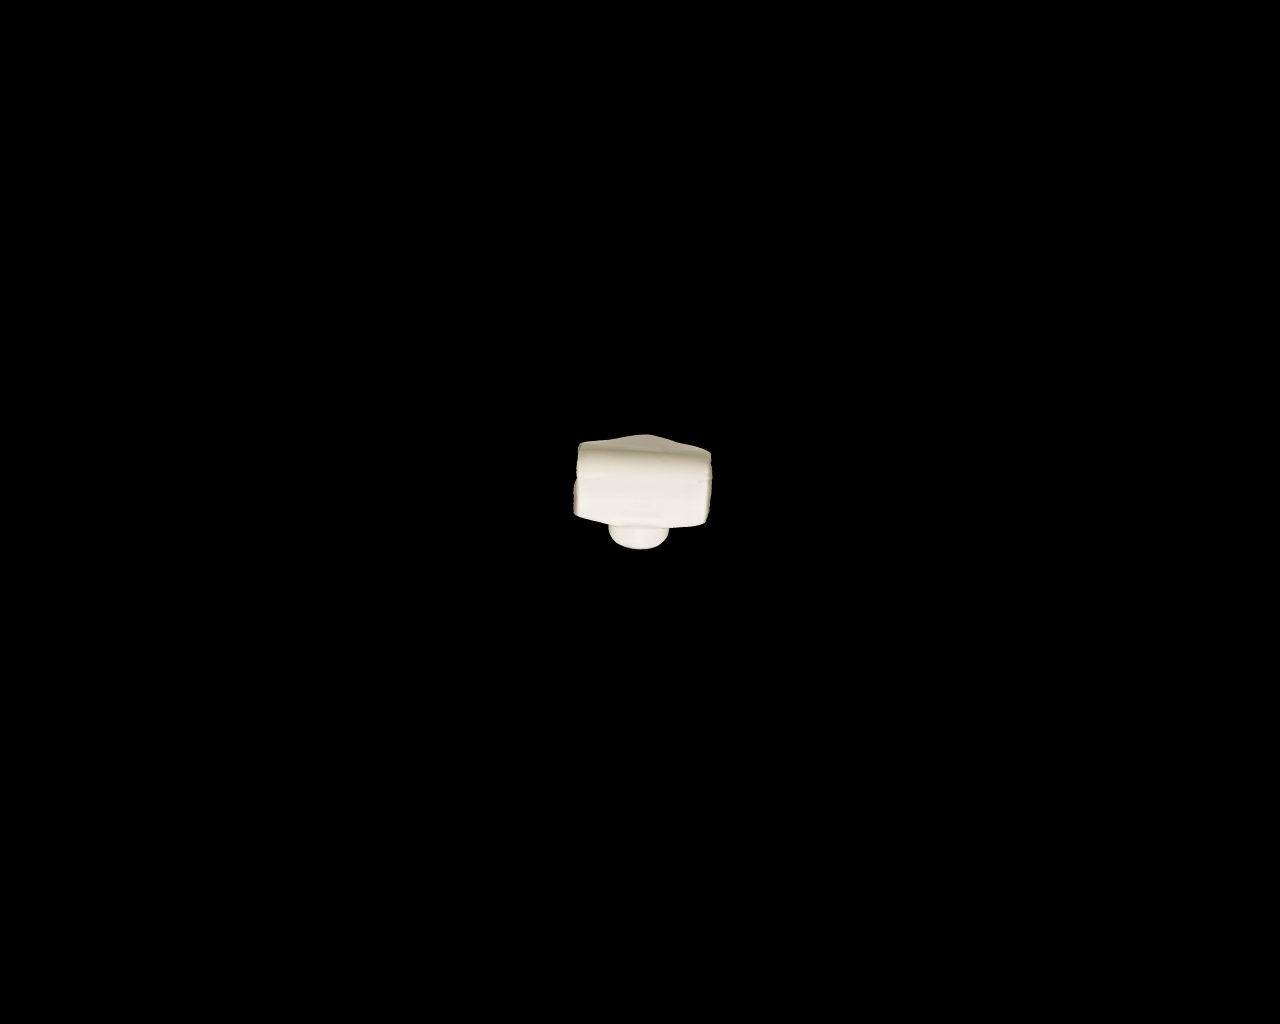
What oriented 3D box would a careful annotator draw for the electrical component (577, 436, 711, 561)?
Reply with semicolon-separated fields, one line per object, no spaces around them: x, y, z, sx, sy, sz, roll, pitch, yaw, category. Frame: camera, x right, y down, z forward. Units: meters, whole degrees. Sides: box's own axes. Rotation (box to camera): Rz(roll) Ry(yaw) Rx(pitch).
0.001;-0.003;0.650;0.077;0.079;0.043;3;35;-2;electrical component
